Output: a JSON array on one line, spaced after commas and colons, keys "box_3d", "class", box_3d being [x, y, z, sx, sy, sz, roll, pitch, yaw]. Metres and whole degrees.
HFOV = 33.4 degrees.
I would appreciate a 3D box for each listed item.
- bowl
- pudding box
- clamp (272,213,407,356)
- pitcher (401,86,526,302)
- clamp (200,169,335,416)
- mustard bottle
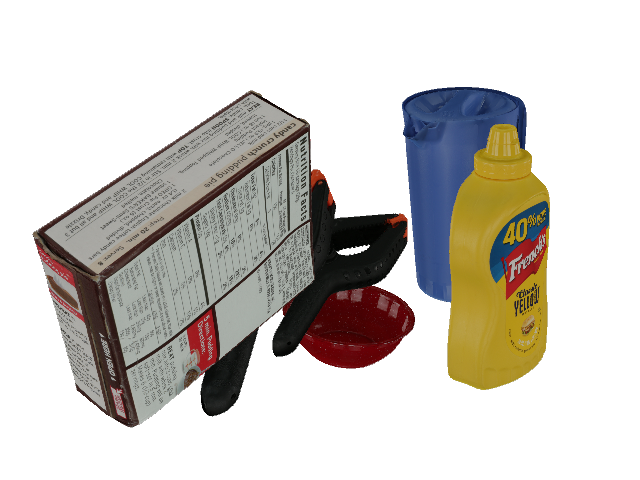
[{"box_3d": [0.033, 0.109, 1.302, 0.162, 0.055, 0.162, 4, 25, -2], "class": "bowl"}, {"box_3d": [-0.051, 0.007, 0.421, 0.039, 0.090, 0.113, 29, 52, 29], "class": "pudding box"}, {"box_3d": [0.001, 0.029, 0.990, 0.209, 0.036, 0.165, -19, 39, -21], "class": "clamp"}, {"box_3d": [0.175, -0.057, 1.272, 0.149, 0.243, 0.145, -1, 25, 5], "class": "pitcher"}, {"box_3d": [-0.046, 0.027, 0.643, 0.120, 0.171, 0.039, 40, -17, 34], "class": "clamp"}, {"box_3d": [0.133, 0.008, 0.790, 0.058, 0.192, 0.096, 18, 30, 41], "class": "mustard bottle"}]
